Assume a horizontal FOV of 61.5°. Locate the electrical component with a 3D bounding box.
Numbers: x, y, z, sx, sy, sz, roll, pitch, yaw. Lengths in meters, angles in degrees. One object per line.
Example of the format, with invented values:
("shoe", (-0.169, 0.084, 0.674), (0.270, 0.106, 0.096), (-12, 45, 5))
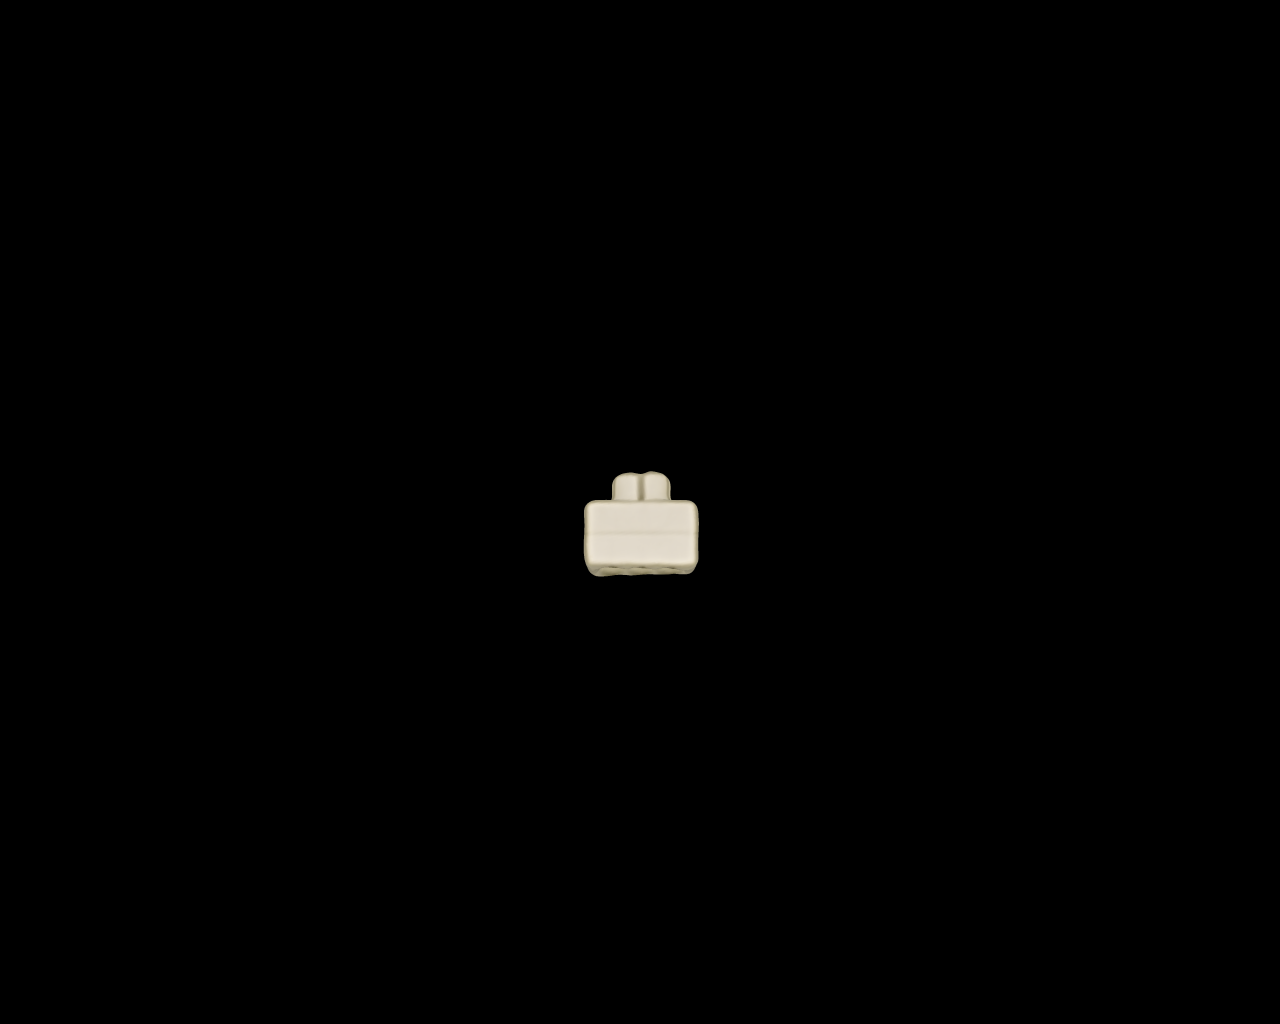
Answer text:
("electrical component", (0.001, -0.003, 0.650), (0.066, 0.076, 0.047), (0, -9, 0))
